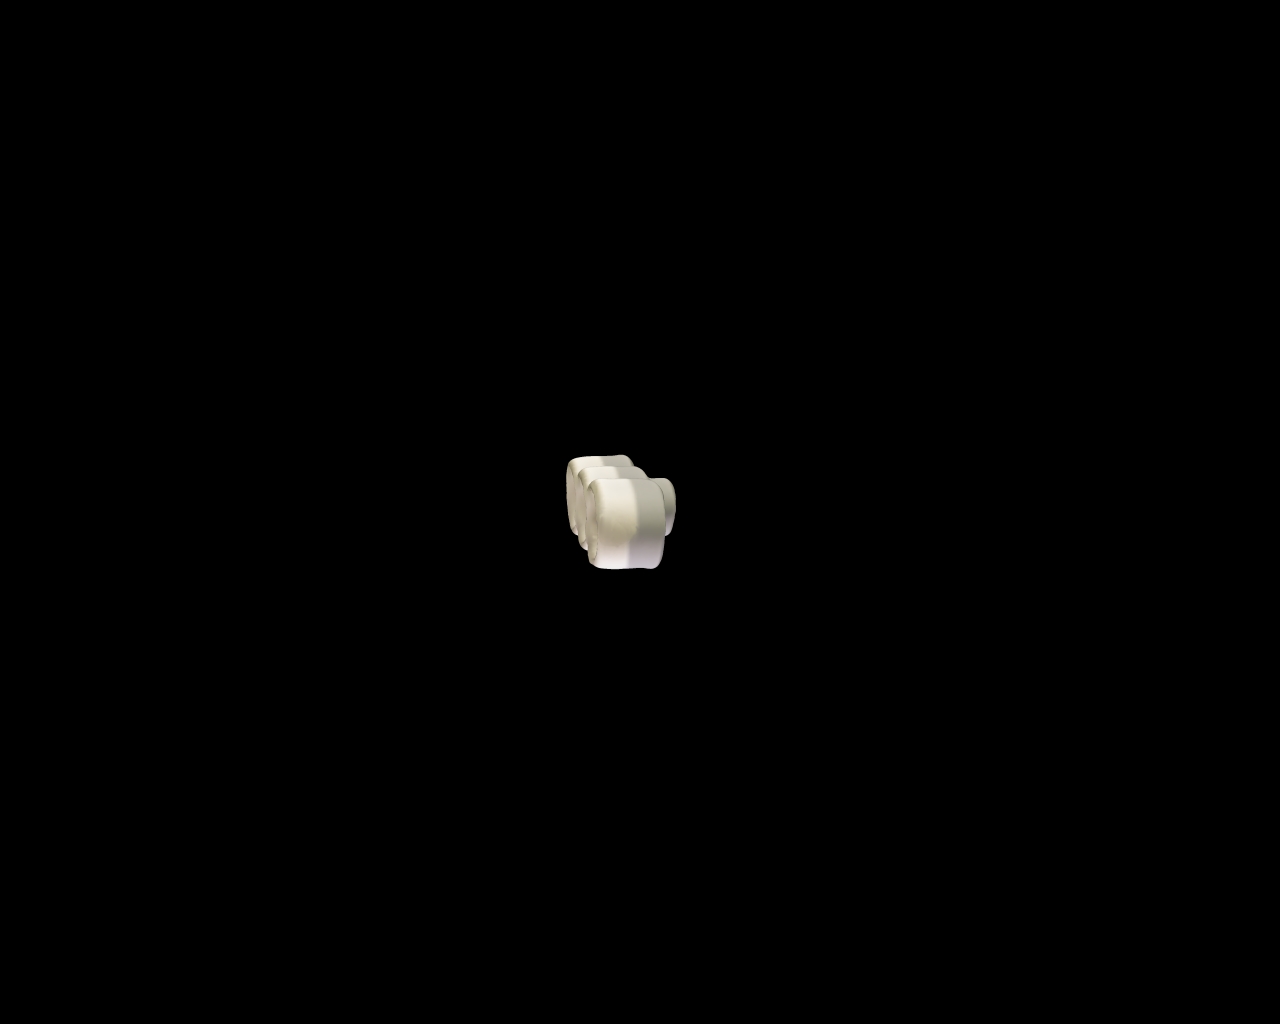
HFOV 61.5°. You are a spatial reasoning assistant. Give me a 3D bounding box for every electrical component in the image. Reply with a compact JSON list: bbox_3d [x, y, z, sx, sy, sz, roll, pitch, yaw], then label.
[{"bbox_3d":[0.001,-0.003,0.650,0.074,0.052,0.138,-2,12,-11],"label":"electrical component"}]
